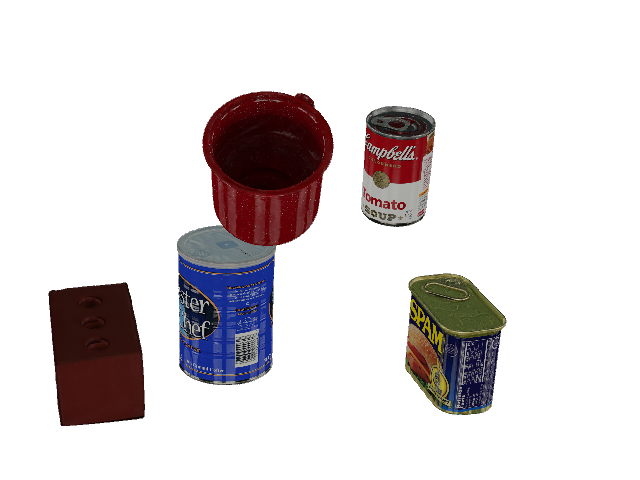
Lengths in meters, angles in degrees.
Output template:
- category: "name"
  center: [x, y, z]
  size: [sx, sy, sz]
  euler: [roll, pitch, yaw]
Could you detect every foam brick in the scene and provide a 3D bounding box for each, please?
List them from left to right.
- category: "foam brick"
  center: [-0.142, 0.071, 0.673]
  size: [0.053, 0.051, 0.078]
  euler: [-5, 33, -16]

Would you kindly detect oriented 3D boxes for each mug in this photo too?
- category: "mug"
  center: [-0.035, -0.058, 0.795]
  size: [0.093, 0.117, 0.081]
  euler: [21, -31, 9]

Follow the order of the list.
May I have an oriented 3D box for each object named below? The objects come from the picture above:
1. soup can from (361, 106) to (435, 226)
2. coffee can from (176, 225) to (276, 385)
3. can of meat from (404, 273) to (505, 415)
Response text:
- category: "soup can"
  center: [0.076, -0.074, 1.062]
  size: [0.068, 0.102, 0.068]
  euler: [2, 32, -1]
- category: "coffee can"
  center: [-0.100, 0.067, 1.131]
  size: [0.103, 0.140, 0.103]
  euler: [2, 22, -1]
- category: "can of meat"
  center: [0.111, 0.088, 0.910]
  size: [0.057, 0.084, 0.102]
  euler: [-6, 26, -17]
